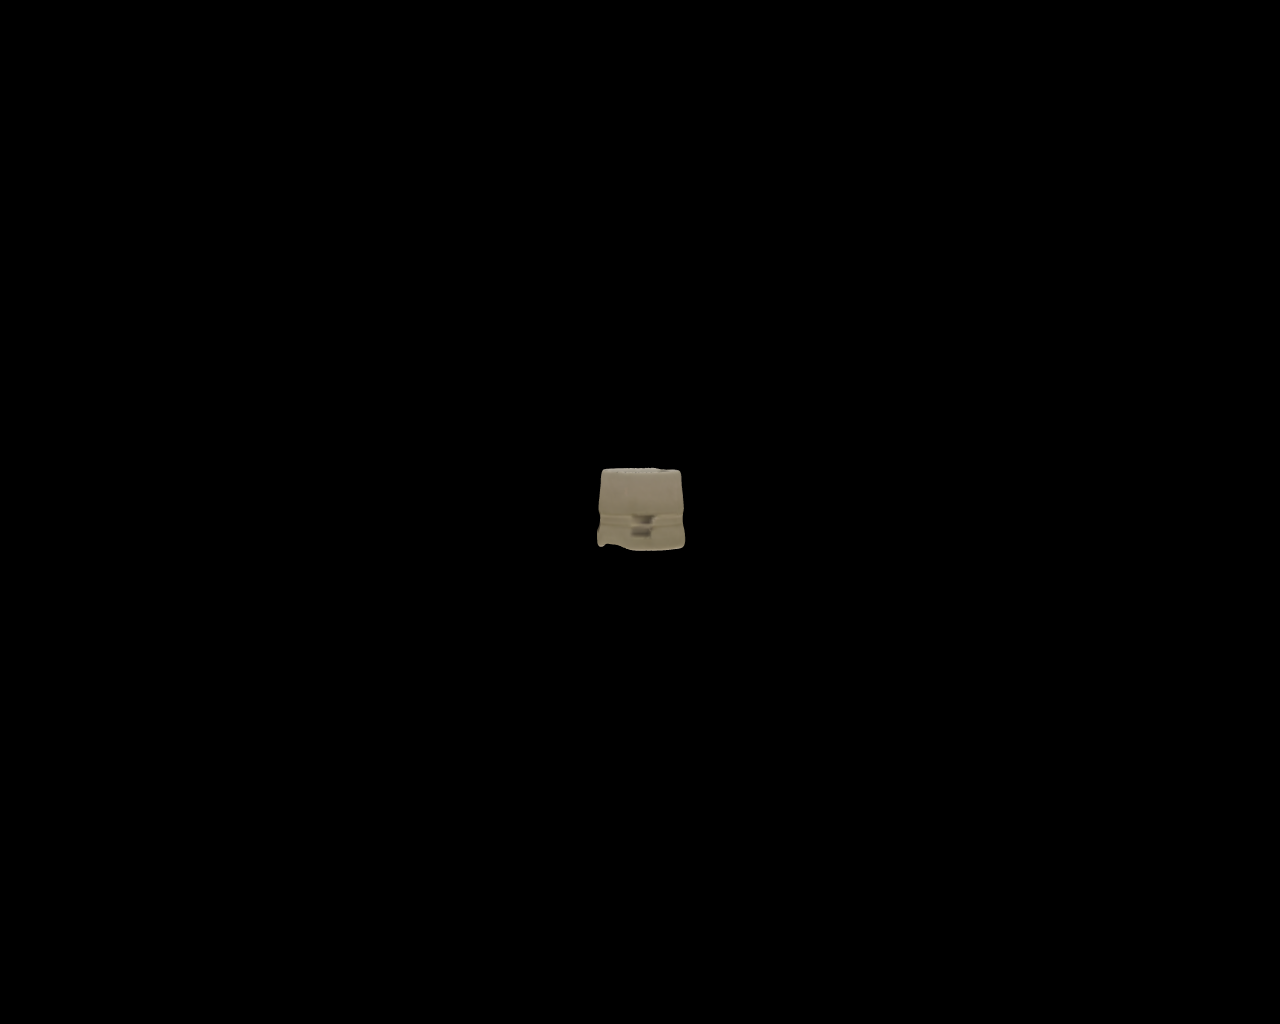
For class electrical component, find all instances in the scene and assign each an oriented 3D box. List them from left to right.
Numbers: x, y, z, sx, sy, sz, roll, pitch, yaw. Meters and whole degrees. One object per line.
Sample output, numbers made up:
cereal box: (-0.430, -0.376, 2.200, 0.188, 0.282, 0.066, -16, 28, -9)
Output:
electrical component: (0.001, -0.003, 0.650, 0.055, 0.047, 0.055, 0, 5, 0)
